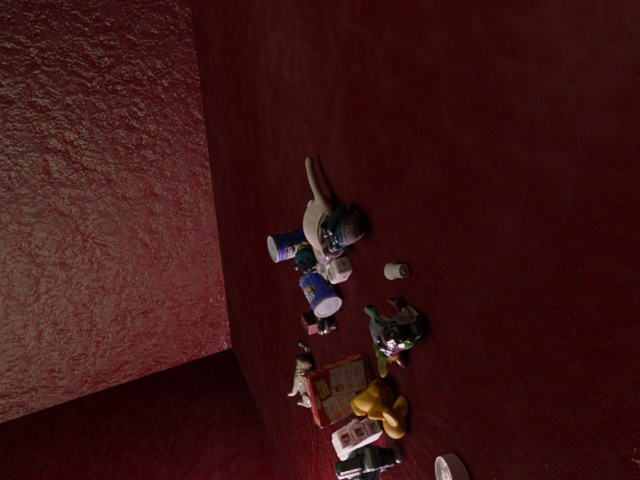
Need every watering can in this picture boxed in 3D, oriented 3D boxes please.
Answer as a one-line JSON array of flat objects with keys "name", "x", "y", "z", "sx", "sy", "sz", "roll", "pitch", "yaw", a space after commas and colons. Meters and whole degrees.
[{"name": "watering can", "x": 0.005, "y": -0.082, "z": 1.625, "sx": 0.226, "sy": 0.104, "sz": 0.344, "roll": -151, "pitch": 53, "yaw": -65}]

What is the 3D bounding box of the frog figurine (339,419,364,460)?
[{"name": "frog figurine", "x": 0.113, "y": 0.722, "z": 1.839, "sx": 0.141, "sy": 0.123, "sz": 0.156, "roll": -99, "pitch": -2, "yaw": -50}]
